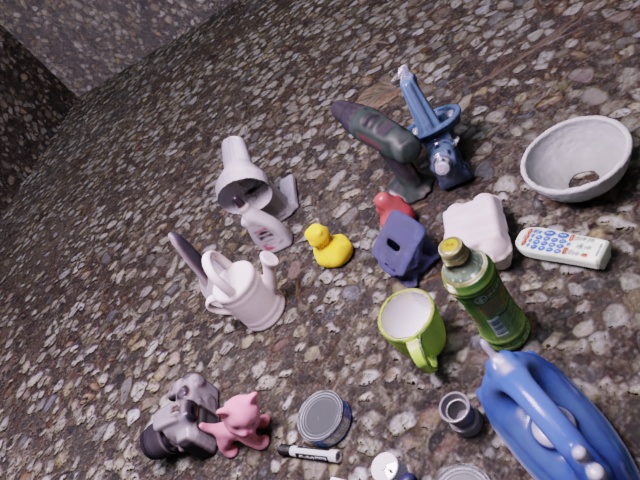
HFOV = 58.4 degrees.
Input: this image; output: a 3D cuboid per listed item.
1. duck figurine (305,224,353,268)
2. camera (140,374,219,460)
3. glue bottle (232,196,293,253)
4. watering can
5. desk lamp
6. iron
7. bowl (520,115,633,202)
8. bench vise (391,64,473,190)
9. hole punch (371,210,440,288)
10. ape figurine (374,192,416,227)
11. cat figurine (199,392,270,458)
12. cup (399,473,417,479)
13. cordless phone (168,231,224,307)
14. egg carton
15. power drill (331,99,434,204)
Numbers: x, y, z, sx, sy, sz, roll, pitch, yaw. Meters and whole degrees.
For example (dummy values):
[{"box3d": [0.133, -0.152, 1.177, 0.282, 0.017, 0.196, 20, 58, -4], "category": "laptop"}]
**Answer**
[{"box3d": [0.011, 0.004, 1.149, 0.104, 0.086, 0.077, 21, 68, 50], "category": "duck figurine"}, {"box3d": [-0.266, 0.334, 1.055, 0.136, 0.101, 0.143, -29, 39, 16], "category": "camera"}, {"box3d": [-0.135, -0.038, 1.246, 0.078, 0.174, 0.037, -26, 40, 20], "category": "glue bottle"}, {"box3d": [-0.156, 0.085, 1.126, 0.173, 0.195, 0.100, -45, 37, -4], "category": "watering can"}, {"box3d": [-0.150, -0.127, 1.315, 0.117, 0.214, 0.203, -29, 39, 17], "category": "desk lamp"}, {"box3d": [0.274, 0.221, 0.657, 0.118, 0.142, 0.257, -40, 37, 3], "category": "iron"}, {"box3d": [0.417, -0.117, 0.920, 0.167, 0.075, 0.167, -24, 41, 22], "category": "bowl"}, {"box3d": [0.218, -0.218, 1.075, 0.121, 0.220, 0.207, -35, 38, 9], "category": "bench vise"}, {"box3d": [0.145, 0.015, 1.016, 0.101, 0.091, 0.108, -45, 37, -4], "category": "hole punch"}, {"box3d": [0.136, -0.059, 1.096, 0.075, 0.092, 0.078, 18, 66, 49], "category": "ape figurine"}, {"box3d": [-0.143, 0.305, 0.961, 0.127, 0.118, 0.067, -24, 41, 22], "category": "cat figurine"}, {"box3d": [0.100, 0.356, 0.715, 0.091, 0.095, 0.118, 15, 64, 48], "category": "cup"}, {"box3d": [-0.255, 0.064, 1.242, 0.094, 0.186, 0.147, -49, 38, -10], "category": "cordless phone"}, {"box3d": [0.261, -0.009, 0.955, 0.107, 0.070, 0.150, -22, 41, 24], "category": "egg carton"}, {"box3d": [0.129, -0.173, 1.119, 0.076, 0.209, 0.228, -46, 37, -6], "category": "power drill"}]
